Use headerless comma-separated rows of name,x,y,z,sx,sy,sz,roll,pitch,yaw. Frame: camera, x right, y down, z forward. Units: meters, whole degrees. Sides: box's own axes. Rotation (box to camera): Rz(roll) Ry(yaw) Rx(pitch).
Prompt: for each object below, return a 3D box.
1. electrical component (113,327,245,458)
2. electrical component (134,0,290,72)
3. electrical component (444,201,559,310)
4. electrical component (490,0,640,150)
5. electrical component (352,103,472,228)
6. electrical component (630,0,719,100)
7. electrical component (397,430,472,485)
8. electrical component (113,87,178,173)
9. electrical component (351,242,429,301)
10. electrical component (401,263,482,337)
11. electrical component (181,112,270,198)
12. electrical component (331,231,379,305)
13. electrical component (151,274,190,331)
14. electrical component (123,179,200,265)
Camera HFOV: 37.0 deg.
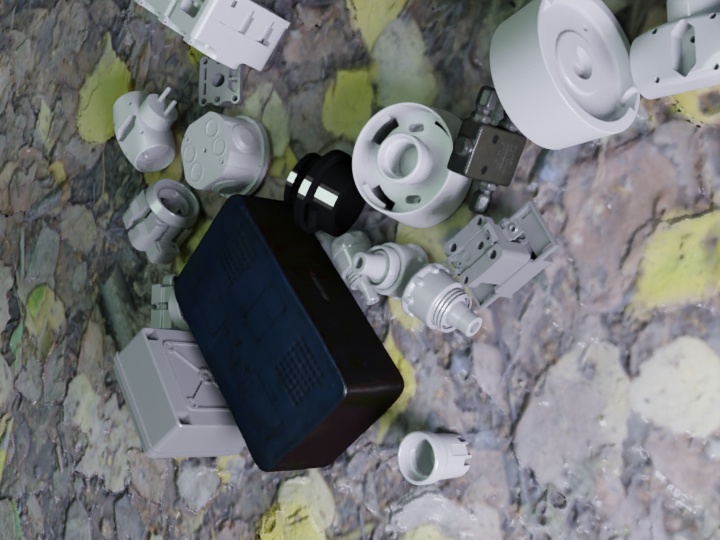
electrical component,-0.156,0.112,0.983,0.056,0.109,0.108,-44,58,28
electrical component,-0.152,-0.252,1.025,0.150,0.089,0.061,42,105,39
electrical component,0.100,-0.011,0.789,0.081,0.064,0.042,-44,57,31
electrical component,0.136,-0.135,0.742,0.060,0.108,0.108,-21,71,46
electrical component,0.044,-0.085,0.865,0.099,0.064,0.099,-3,84,29
electrical component,0.221,-0.158,0.705,0.077,0.043,0.079,-7,81,42
electrical component,0.058,0.143,0.822,0.040,0.046,0.040,-6,81,43
electrical component,-0.214,-0.154,1.111,0.079,0.043,0.077,-44,58,31
electrical component,0.021,-0.001,0.860,0.048,0.062,0.048,-13,72,45
electrical component,0.066,0.027,0.830,0.062,0.048,0.048,38,111,32
electrical component,-0.128,-0.109,1.020,0.080,0.051,0.080,-6,81,43
electrical component,0.000,0.000,0.900,0.035,0.035,0.061,-37,65,34
electrical component,-0.174,0.036,1.052,0.055,0.048,0.066,-6,81,50
electrical component,-0.197,-0.054,1.074,0.057,0.058,0.078,-45,57,33
